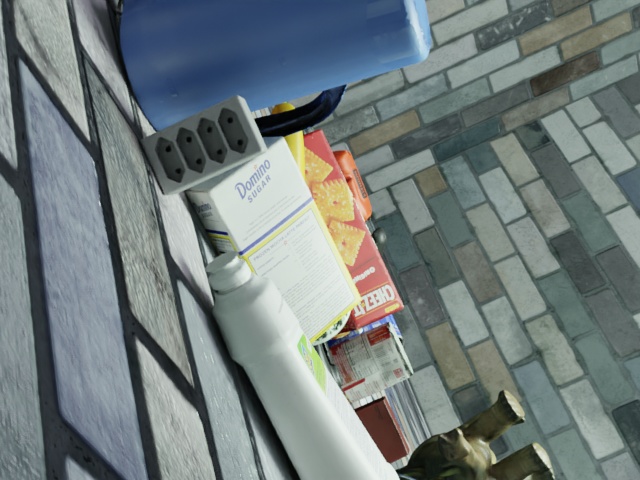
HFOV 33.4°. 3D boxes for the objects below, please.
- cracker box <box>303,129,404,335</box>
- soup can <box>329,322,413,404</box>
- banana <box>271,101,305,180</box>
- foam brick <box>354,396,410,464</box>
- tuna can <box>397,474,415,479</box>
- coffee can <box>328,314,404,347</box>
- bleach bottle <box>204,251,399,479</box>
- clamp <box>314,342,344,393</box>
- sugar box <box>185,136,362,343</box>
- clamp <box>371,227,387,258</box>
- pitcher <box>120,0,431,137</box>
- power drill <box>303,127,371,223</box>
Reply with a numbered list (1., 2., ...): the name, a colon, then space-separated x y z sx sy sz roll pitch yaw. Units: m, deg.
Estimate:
1. cracker box: -0.008 0.001 1.201 0.214 0.072 0.164 66 -22 1
2. soup can: 0.045 0.142 1.198 0.068 0.102 0.068 -25 91 -86
3. banana: -0.032 -0.053 1.082 0.069 0.037 0.198 -25 114 -81
4. foam brick: 0.074 0.243 1.346 0.051 0.053 0.078 36 31 -83
5. tuna can: 0.067 0.251 0.941 0.033 0.086 0.086 51 15 -67
6. coffee can: 0.038 0.092 1.405 0.102 0.103 0.140 58 9 -63
7. bleach bottle: -0.016 0.117 0.817 0.251 0.068 0.102 62 3 -18
8. clamp: 0.006 0.151 1.092 0.120 0.039 0.171 -118 -175 -82
9. sugar box: -0.039 0.006 0.941 0.048 0.093 0.176 4 -54 54
10. clamp: 0.049 0.087 1.502 0.036 0.165 0.210 -11 83 -49
11. pitcher: -0.032 -0.168 0.900 0.149 0.243 0.145 3 76 -76
12. power drill: 0.011 -0.069 1.364 0.187 0.057 0.184 -42 114 -75
